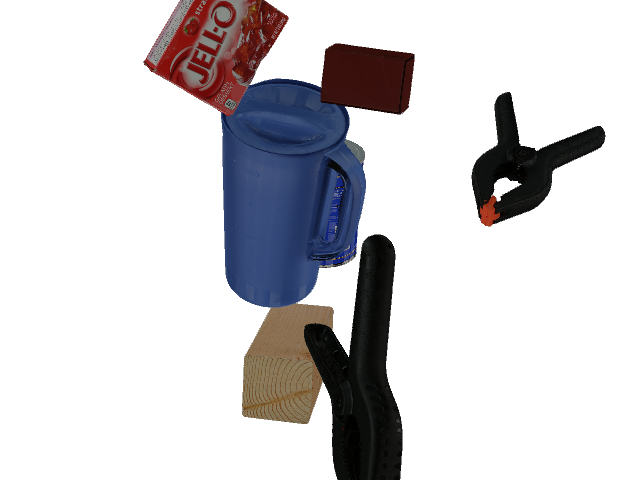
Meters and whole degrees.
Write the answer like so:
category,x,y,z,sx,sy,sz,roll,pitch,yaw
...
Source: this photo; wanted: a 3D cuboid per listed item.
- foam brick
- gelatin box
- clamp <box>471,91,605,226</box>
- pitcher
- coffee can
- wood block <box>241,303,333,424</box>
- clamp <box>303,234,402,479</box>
category,x,y,z,sx,sy,sz,roll,pitch,yaw
foam brick,0.044,-0.150,0.990,0.078,0.051,0.053,10,18,12
gelatin box,-0.077,-0.149,0.797,0.073,0.089,0.030,28,6,-33
clamp,0.198,-0.086,1.088,0.120,0.039,0.171,29,55,30
pitcher,-0.038,-0.039,1.163,0.145,0.243,0.149,0,42,-8
coffee can,0.001,-0.050,1.362,0.103,0.140,0.103,3,28,-2
wood block,-0.041,0.162,1.458,0.091,0.090,0.206,6,17,6
clamp,0.032,0.111,0.793,0.036,0.210,0.165,3,-37,-18
